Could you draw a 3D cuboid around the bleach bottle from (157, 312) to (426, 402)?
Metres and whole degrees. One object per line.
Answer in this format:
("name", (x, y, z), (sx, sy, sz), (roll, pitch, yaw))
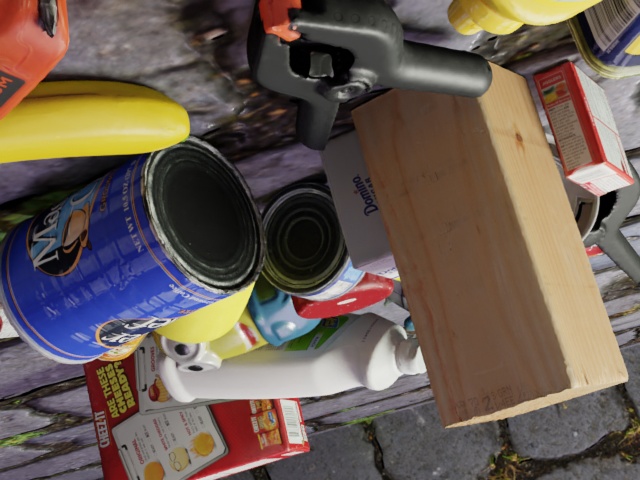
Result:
("bleach bottle", (-0.022, 0.107, 0.982), (0.251, 0.068, 0.102), (0, -141, 31))

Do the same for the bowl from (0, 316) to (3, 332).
("bowl", (-0.307, 0.076, 0.746), (0.162, 0.055, 0.162), (-1, 156, -1))

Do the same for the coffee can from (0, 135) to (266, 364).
("coffee can", (-0.119, 0.009, 0.668), (0.141, 0.103, 0.102), (-25, 162, 32))

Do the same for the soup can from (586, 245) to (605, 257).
("soup can", (0.211, -0.012, 0.979), (0.102, 0.068, 0.069), (-9, 164, -20))

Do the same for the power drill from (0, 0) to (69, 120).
("power drill", (-0.201, -0.074, 0.380), (0.187, 0.057, 0.185), (1, 158, -45))

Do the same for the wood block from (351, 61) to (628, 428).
("wood block", (0.104, 0.002, 0.660), (0.090, 0.206, 0.090), (-25, 162, 32))

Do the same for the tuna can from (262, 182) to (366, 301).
("tuna can", (-0.005, 0.001, 0.784), (0.086, 0.086, 0.033), (-22, 161, 25))

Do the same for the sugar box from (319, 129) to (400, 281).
("sugar box", (0.066, -0.018, 0.771), (0.048, 0.093, 0.176), (-22, 164, 20))

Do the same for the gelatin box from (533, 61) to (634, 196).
("gelatin box", (0.178, -0.073, 0.719), (0.030, 0.073, 0.089), (-21, 165, 25))

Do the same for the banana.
("banana", (-0.145, -0.054, 0.544), (0.197, 0.037, 0.070), (-6, 161, -30))

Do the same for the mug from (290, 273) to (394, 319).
("mug", (0.016, 0.015, 0.860), (0.093, 0.081, 0.117), (-22, 163, 23))

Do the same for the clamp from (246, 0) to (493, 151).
("clamp", (0.023, -0.094, 0.559), (0.120, 0.039, 0.171), (-20, 164, 12))

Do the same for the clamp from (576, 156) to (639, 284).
("clamp", (0.230, -0.011, 0.910), (0.164, 0.036, 0.210), (-12, 139, -19))

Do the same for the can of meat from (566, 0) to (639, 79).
("can of meat", (0.193, -0.133, 0.553), (0.102, 0.057, 0.084), (-11, 162, -18))

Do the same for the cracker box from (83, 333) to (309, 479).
("cracker box", (-0.131, 0.171, 1.123), (0.214, 0.164, 0.072), (-20, 162, 18))

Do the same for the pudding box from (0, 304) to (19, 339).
("pudding box", (-0.226, 0.047, 0.828), (0.113, 0.039, 0.090), (-2, 161, -33))

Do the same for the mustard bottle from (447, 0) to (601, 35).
("mustard bottle", (0.116, -0.141, 0.444), (0.096, 0.058, 0.192), (-4, 161, -33))
